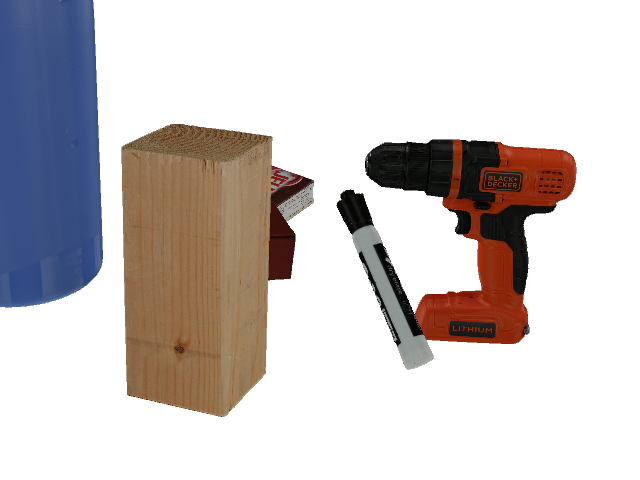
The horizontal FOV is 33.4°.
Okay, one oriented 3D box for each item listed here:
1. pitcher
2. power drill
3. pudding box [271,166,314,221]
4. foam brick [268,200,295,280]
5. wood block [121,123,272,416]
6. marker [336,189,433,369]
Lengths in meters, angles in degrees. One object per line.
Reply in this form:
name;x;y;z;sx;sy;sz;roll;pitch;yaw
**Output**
pitcher;-0.212;-0.079;0.686;0.149;0.243;0.145;-4;26;-8
power drill;0.128;0.000;0.963;0.184;0.188;0.057;4;26;2
pudding box;-0.075;-0.051;1.312;0.090;0.039;0.113;20;40;30
foam brick;-0.063;0.000;1.097;0.053;0.051;0.078;-3;30;-19
wood block;-0.097;0.021;0.845;0.091;0.206;0.090;10;21;18
marker;0.039;0.022;0.670;0.020;0.121;0.020;-20;-17;-7
